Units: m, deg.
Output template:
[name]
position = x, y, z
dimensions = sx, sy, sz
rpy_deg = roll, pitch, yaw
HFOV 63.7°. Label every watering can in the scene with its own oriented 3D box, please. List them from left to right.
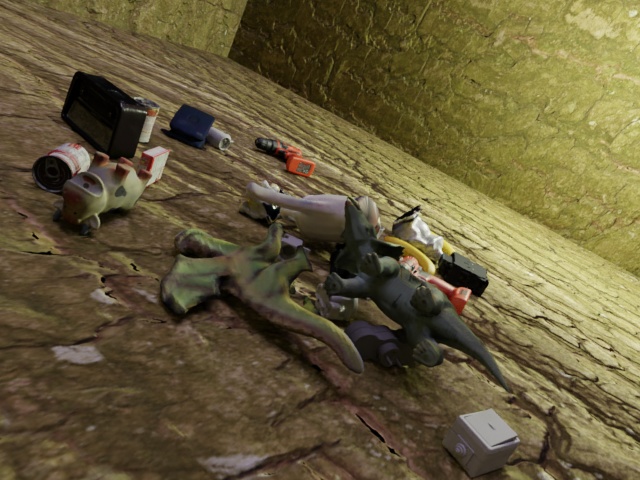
[watering can]
position = 0.003, -0.057, 1.138
dimensions = 0.224, 0.105, 0.344
rpy_deg = 4, -11, 26

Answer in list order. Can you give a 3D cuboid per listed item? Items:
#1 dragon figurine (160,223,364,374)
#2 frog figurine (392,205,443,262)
[dragon figurine]
position = -0.125, 0.083, 0.810
dimensions = 0.244, 0.120, 0.417
rpy_deg = -7, 32, -27
[frog figurine]
position = 0.283, -0.004, 1.479
dimensions = 0.159, 0.122, 0.138
rpy_deg = 61, 9, -6
